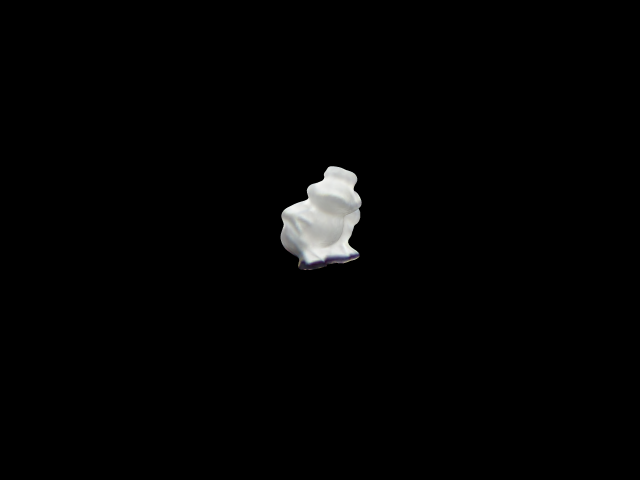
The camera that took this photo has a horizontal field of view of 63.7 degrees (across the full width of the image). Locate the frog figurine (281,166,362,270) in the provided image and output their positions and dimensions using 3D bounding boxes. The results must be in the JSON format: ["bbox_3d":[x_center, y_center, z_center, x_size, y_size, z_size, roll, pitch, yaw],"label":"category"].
[{"bbox_3d":[0.003,-0.043,0.850,0.137,0.158,0.123,-3,11,-15],"label":"frog figurine"}]
